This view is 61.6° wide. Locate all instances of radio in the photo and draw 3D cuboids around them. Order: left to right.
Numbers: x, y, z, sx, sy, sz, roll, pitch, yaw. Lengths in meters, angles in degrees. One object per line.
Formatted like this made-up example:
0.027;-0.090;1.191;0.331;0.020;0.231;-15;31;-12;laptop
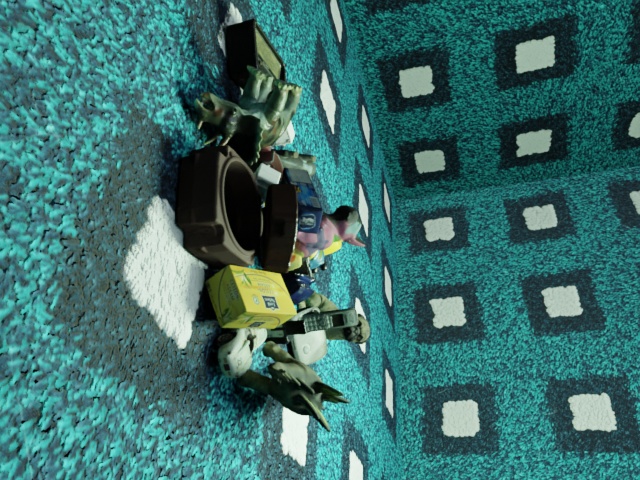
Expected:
-0.147;-0.414;1.303;0.229;0.073;0.131;29;55;-72;radio

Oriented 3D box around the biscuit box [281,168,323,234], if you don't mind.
-0.044;-0.089;1.172;0.203;0.059;0.062;-109;-152;-57;biscuit box

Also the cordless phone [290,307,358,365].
0.014;0.239;1.378;0.089;0.184;0.146;-59;140;-73;cordless phone

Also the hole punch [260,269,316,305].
-0.077;0.118;1.247;0.142;0.116;0.092;40;53;-68;hole punch

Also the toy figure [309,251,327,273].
-0.041;0.022;1.475;0.089;0.082;0.180;56;3;40;toy figure

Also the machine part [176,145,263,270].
-0.178;-0.058;0.997;0.201;0.087;0.201;48;38;-63;machine part

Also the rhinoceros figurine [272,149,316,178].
-0.072;-0.197;1.433;0.190;0.112;0.073;-2;101;-63;rhinoceros figurine

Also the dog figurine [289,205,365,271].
-0.003;-0.004;1.277;0.191;0.219;0.109;-63;-142;25;dog figurine

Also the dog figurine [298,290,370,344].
0.045;0.209;1.495;0.121;0.191;0.172;48;36;-65;dog figurine

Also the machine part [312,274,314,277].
-0.024;0.052;1.594;0.084;0.039;0.139;35;61;-64;machine part

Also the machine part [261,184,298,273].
-0.084;-0.024;1.064;0.179;0.056;0.179;-175;-90;-77;machine part

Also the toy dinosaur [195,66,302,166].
-0.125;-0.260;1.156;0.192;0.131;0.405;-64;174;14;toy dinosaur

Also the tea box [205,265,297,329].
-0.127;0.111;1.017;0.169;0.068;0.098;16;44;-61;tea box

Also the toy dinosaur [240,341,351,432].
-0.047;0.287;1.061;0.105;0.199;0.470;-61;156;-13;toy dinosaur

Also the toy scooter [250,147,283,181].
-0.127;-0.155;1.261;0.135;0.075;0.184;66;18;-49;toy scooter

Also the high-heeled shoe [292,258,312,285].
-0.083;0.015;1.384;0.248;0.086;0.145;68;-18;6;high-heeled shoe

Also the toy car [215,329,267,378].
-0.147;0.191;1.045;0.202;0.056;0.073;-58;138;-67;toy car

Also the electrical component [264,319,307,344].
-0.083;0.185;1.169;0.048;0.119;0.074;-32;111;-73;electrical component
